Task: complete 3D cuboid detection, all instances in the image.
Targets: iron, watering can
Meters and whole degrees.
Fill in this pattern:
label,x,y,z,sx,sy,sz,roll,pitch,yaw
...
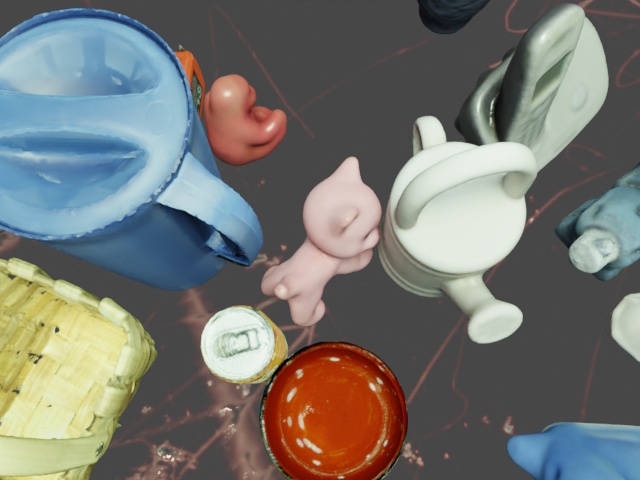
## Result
label,x,y,z,sx,sy,sz,roll,pitch,yaw
iron,0.271,0.193,0.397,0.258,0.141,0.118,1,75,1
watering can,0.104,-0.014,0.426,0.101,0.194,0.172,-34,77,-7

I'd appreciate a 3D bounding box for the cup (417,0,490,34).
label,x,y,z,sx,sy,sz,roll,pitch,yaw
cup,0.114,-0.249,0.538,0.092,0.095,0.117,-42,78,-9

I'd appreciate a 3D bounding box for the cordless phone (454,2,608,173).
label,x,y,z,sx,sy,sz,roll,pitch,yaw
cordless phone,0.190,-0.136,0.461,0.094,0.185,0.148,43,80,11

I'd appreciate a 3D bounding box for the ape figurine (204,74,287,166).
label,x,y,z,sx,sy,sz,roll,pitch,yaw
ape figurine,-0.073,-0.112,0.508,0.077,0.092,0.076,40,80,11

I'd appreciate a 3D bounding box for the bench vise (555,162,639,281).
label,x,y,z,sx,sy,sz,roll,pitch,yaw
bench vise,0.286,-0.047,0.418,0.121,0.220,0.207,32,78,9

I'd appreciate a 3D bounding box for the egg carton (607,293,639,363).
label,x,y,z,sx,sy,sz,roll,pitch,yaw
egg carton,0.314,0.087,0.461,0.107,0.069,0.150,-43,79,-9

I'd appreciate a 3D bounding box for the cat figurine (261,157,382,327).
label,x,y,z,sx,sy,sz,roll,pitch,yaw
cat figurine,0.004,0.002,0.463,0.067,0.118,0.128,38,79,10
